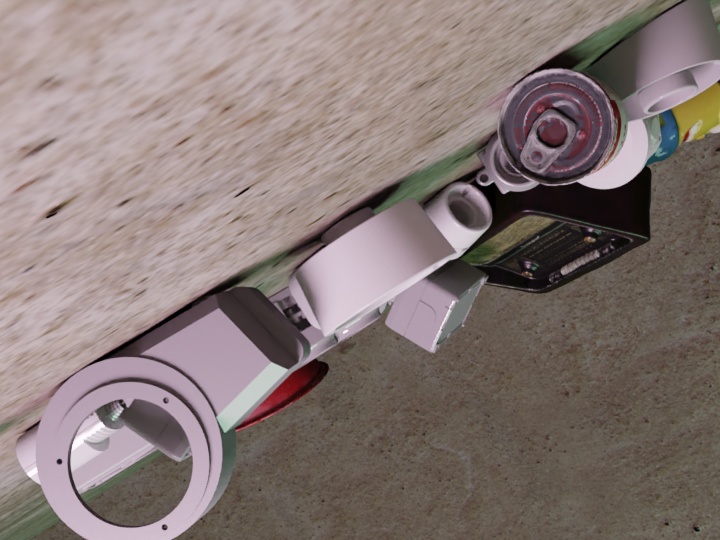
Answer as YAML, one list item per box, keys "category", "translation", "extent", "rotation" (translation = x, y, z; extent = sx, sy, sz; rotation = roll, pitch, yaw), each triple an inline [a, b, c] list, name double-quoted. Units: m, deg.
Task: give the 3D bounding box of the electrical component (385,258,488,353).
- category: "electrical component"
  translation: [0.070, 0.023, 0.989]
  extent: [0.096, 0.061, 0.061]
  rotation: [-32, 148, -59]

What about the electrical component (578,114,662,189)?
- category: "electrical component"
  translation: [0.196, -0.108, 0.849]
  extent: [0.080, 0.080, 0.051]
  rotation: [-36, 179, 42]

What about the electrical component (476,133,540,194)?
- category: "electrical component"
  translation: [0.116, -0.083, 0.794]
  extent: [0.066, 0.048, 0.055]
  rotation: [-33, -177, 7]

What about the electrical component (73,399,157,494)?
- category: "electrical component"
  translation: [-0.206, 0.137, 0.889]
  extent: [0.109, 0.056, 0.108]
  rotation: [-31, 175, -10]

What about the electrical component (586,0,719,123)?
- category: "electrical component"
  translation: [0.208, -0.147, 0.758]
  extent: [0.099, 0.064, 0.099]
  rotation: [-20, 168, -4]

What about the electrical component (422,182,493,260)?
- category: "electrical component"
  translation: [0.081, -0.044, 0.930]
  extent: [0.055, 0.055, 0.047]
  rotation: [-29, 171, -38]

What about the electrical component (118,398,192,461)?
- category: "electrical component"
  translation: [-0.116, 0.084, 0.771]
  extent: [0.096, 0.061, 0.061]
  rotation: [-55, 177, -3]

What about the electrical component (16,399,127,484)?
- category: "electrical component"
  translation: [-0.204, 0.117, 0.780]
  extent: [0.081, 0.043, 0.043]
  rotation: [-33, 175, 12]

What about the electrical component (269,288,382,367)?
- category: "electrical component"
  translation: [-0.059, 0.053, 0.956]
  extent: [0.150, 0.061, 0.089]
  rotation: [-30, 175, -23]

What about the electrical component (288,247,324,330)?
- category: "electrical component"
  translation: [0.000, 0.000, 0.836]
  extent: [0.095, 0.053, 0.059]
  rotation: [-28, 174, -42]

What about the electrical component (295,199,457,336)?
- category: "electrical component"
  translation: [0.006, -0.008, 0.743]
  extent: [0.108, 0.060, 0.108]
  rotation: [-32, 176, -3]

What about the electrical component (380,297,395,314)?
- category: "electrical component"
  translation: [0.010, 0.016, 1.065]
  extent: [0.078, 0.058, 0.057]
  rotation: [-35, 177, 33]
